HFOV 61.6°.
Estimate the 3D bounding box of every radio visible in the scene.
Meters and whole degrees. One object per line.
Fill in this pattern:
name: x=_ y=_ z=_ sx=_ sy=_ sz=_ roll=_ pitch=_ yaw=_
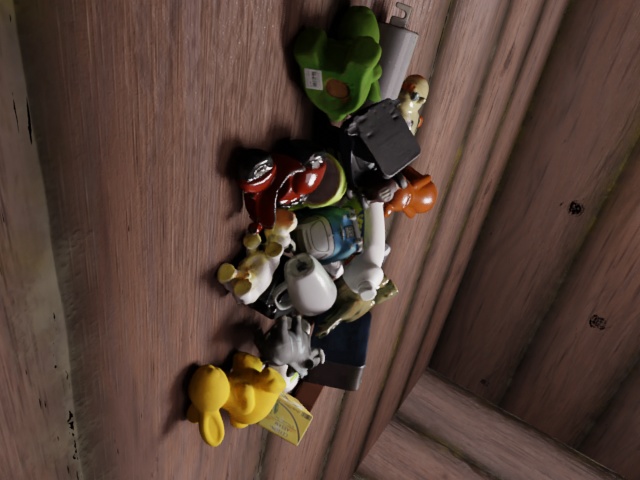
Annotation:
radio: x=0.043 y=0.235 z=1.225 sx=0.230 sy=0.131 sz=0.073 roll=-71 pitch=172 yaw=-61

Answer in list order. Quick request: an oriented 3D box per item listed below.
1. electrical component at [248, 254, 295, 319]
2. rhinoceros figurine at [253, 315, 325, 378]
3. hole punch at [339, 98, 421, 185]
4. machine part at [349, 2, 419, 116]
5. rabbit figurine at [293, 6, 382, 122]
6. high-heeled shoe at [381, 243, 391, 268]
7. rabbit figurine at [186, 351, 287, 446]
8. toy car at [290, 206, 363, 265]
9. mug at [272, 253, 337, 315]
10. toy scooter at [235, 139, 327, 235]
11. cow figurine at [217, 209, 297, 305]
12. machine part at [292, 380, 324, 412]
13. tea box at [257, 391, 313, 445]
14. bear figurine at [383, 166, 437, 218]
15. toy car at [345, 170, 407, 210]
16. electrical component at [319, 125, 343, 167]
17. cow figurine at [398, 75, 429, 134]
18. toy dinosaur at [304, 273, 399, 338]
electrical component: x=-0.073 y=0.087 z=1.003 sx=0.115 sy=0.058 sz=0.134 roll=-67 pitch=158 yaw=3
rhinoceros figurine: x=-0.051 y=0.203 z=1.010 sx=0.073 sy=0.112 sz=0.190 roll=-30 pitch=156 yaw=12
hole punch: x=0.088 y=-0.161 z=0.893 sx=0.142 sy=0.092 sz=0.115 roll=-36 pitch=102 yaw=-32
machine part: x=0.113 y=-0.294 z=0.961 sx=0.079 sy=0.079 sz=0.243 roll=-17 pitch=130 yaw=-60
rabbit figurine: x=0.053 y=-0.272 z=0.813 sx=0.158 sy=0.121 sz=0.170 roll=70 pitch=36 yaw=-52
high-heeled shoe: x=0.112 y=0.075 z=1.337 sx=0.248 sy=0.086 sz=0.145 roll=57 pitch=55 yaw=-75
rabbit figurine: x=-0.173 y=0.271 z=0.955 sx=0.162 sy=0.122 sz=0.173 roll=-53 pitch=143 yaw=1
toy car: x=-0.002 y=-0.003 z=0.954 sx=0.103 sy=0.162 sz=0.109 roll=-15 pitch=95 yaw=-33
mug: x=-0.033 y=0.074 z=0.919 sx=0.110 sy=0.081 sz=0.107 roll=-21 pitch=142 yaw=-2
toy scooter: x=-0.063 y=-0.078 z=0.818 sx=0.184 sy=0.075 sz=0.135 roll=-22 pitch=132 yaw=-49
cow figurine: x=-0.091 y=0.031 z=0.887 sx=0.167 sy=0.068 sz=0.098 roll=-52 pitch=160 yaw=-18
machine part: x=-0.035 y=0.365 z=1.308 sx=0.179 sy=0.056 sz=0.179 roll=-60 pitch=-178 yaw=2
tea box: x=-0.087 y=0.355 z=1.119 sx=0.068 sy=0.098 sz=0.169 roll=-59 pitch=-172 yaw=-12
bear figurine: x=0.200 y=-0.116 z=1.331 sx=0.196 sy=0.132 sz=0.120 roll=-2 pitch=117 yaw=-44
toy car: x=0.094 y=-0.095 z=0.976 sx=0.089 sy=0.053 sz=0.202 roll=-32 pitch=-167 yaw=-2
electrical component: x=0.039 y=-0.167 z=0.948 sx=0.048 sy=0.075 sz=0.119 roll=-53 pitch=152 yaw=-25
cow figurine: x=0.168 y=-0.251 z=1.126 sx=0.194 sy=0.086 sz=0.127 roll=-68 pitch=163 yaw=13
toy dinosaur: x=0.060 y=0.122 z=1.127 sx=0.198 sy=0.105 sz=0.471 roll=-36 pitch=175 yaw=3
